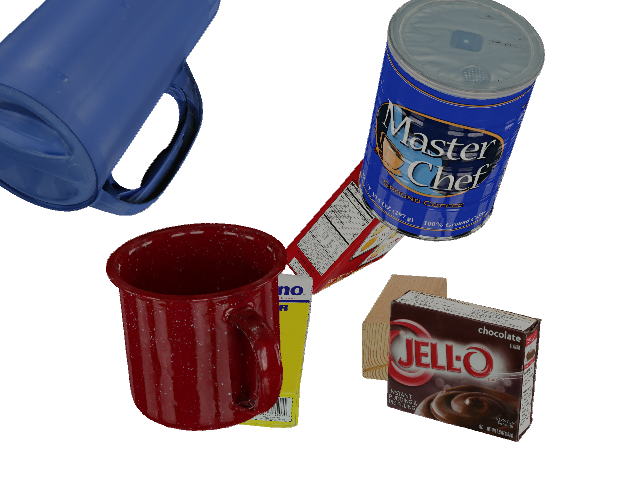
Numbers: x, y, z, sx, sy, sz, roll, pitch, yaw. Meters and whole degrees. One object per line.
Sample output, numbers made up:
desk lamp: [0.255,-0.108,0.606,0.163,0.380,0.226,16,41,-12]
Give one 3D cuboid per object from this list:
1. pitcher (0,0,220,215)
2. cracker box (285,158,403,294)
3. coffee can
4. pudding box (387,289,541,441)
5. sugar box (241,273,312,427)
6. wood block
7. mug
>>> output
pitcher: [-0.171,-0.143,0.868,0.145,0.242,0.149,11,-39,25]
cracker box: [0.071,-0.045,1.247,0.163,0.072,0.214,-25,-19,-51]
coffee can: [0.086,-0.083,0.737,0.102,0.103,0.140,0,-41,-9]
pudding box: [0.107,0.093,0.814,0.114,0.090,0.039,10,21,27]
sugar box: [-0.059,0.091,0.955,0.093,0.048,0.176,5,34,0]
wood block: [0.129,0.128,1.601,0.091,0.090,0.205,4,19,15]
mug: [-0.055,0.049,0.553,0.093,0.081,0.117,-18,29,-33]
